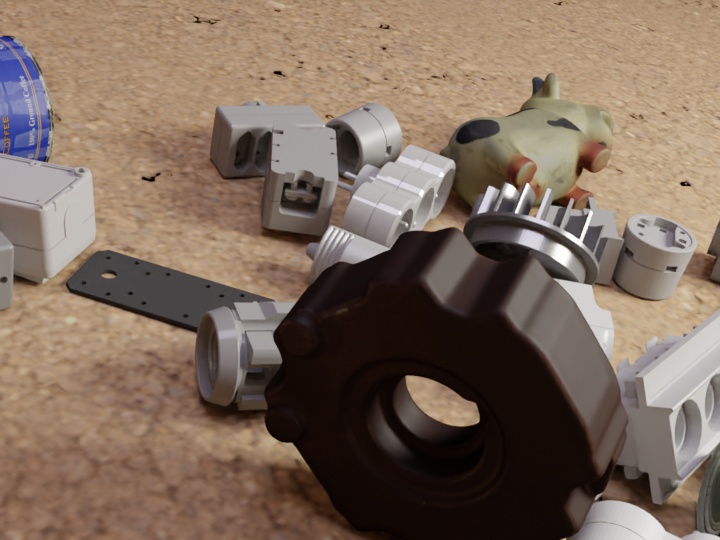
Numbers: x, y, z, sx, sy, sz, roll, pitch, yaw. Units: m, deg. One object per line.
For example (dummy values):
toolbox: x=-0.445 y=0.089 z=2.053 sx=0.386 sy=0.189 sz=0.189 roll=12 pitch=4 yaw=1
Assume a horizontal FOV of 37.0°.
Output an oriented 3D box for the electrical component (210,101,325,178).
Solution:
electrical component: x=-0.084 y=-0.116 z=0.894 sx=0.083 sy=0.047 sz=0.075 roll=-5 pitch=36 yaw=-27

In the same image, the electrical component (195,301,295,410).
electrical component: x=-0.063 y=0.050 z=0.630 sx=0.057 sy=0.058 sz=0.078 roll=1 pitch=33 yaw=-24

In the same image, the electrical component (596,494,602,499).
electrical component: x=0.124 y=0.099 z=0.615 sx=0.048 sy=0.062 sz=0.048 roll=9 pitch=32 yaw=-6

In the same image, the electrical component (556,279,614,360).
electrical component: x=0.132 y=0.048 z=0.709 sx=0.056 sy=0.050 sz=0.089 roll=11 pitch=32 yaw=-1

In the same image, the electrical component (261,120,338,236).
electrical component: x=-0.047 y=-0.068 z=0.822 sx=0.050 sy=0.055 sz=0.089 roll=8 pitch=32 yaw=-8

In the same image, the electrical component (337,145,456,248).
electrical component: x=0.016 y=-0.059 z=0.835 sx=0.074 sy=0.052 sz=0.138 roll=23 pitch=33 yaw=16

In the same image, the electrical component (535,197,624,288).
electrical component: x=0.168 y=-0.022 z=0.843 sx=0.064 sy=0.042 sz=0.081 roll=8 pitch=31 yaw=0

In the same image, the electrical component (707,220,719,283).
electrical component: x=0.319 y=-0.032 z=0.867 sx=0.056 sy=0.089 sz=0.050 roll=22 pitch=33 yaw=14

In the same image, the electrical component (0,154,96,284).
electrical component: x=-0.230 y=-0.036 z=0.706 sx=0.096 sy=0.061 sz=0.061 roll=12 pitch=31 yaw=13

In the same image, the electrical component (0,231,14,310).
electrical component: x=-0.242 y=0.014 z=0.630 sx=0.083 sy=0.047 sz=0.076 roll=-16 pitch=42 yaw=-39

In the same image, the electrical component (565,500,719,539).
electrical component: x=0.173 y=0.160 z=0.546 sx=0.138 sy=0.052 sz=0.074 roll=24 pitch=33 yaw=17

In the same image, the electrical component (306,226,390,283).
electrical component: x=0.000 y=0.000 z=0.744 sx=0.081 sy=0.043 sz=0.043 roll=23 pitch=33 yaw=16

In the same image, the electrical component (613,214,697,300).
electrical component: x=0.228 y=-0.009 z=0.838 sx=0.055 sy=0.047 sz=0.055 roll=9 pitch=32 yaw=-6

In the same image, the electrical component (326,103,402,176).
electrical component: x=0.000 y=-0.108 z=0.907 sx=0.055 sy=0.055 sz=0.047 roll=34 pitch=41 yaw=30

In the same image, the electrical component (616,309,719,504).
electrical component: x=0.193 y=0.079 z=0.664 sx=0.063 sy=0.078 sz=0.121 roll=1 pitch=18 yaw=42
